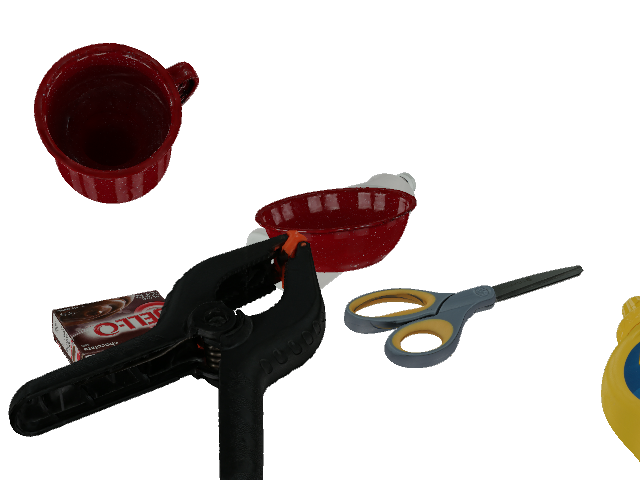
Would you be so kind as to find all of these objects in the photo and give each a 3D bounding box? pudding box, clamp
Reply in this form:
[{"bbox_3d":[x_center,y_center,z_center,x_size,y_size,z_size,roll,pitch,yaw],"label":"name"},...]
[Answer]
[{"bbox_3d":[-0.192,0.091,1.031,0.113,0.039,0.090,-12,29,-28],"label":"pudding box"},{"bbox_3d":[-0.042,0.056,0.490,0.120,0.039,0.171,29,48,23],"label":"clamp"}]

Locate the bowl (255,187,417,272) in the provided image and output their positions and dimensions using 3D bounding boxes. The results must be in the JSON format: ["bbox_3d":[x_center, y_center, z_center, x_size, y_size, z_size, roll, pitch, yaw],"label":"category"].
[{"bbox_3d":[0.018,-0.008,1.063,0.162,0.055,0.162,-6,16,2],"label":"bowl"}]

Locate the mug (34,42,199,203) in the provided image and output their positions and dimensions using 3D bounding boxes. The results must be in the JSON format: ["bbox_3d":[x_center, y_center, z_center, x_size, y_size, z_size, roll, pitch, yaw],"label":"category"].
[{"bbox_3d":[-0.132,-0.081,0.721,0.117,0.093,0.081,-39,-6,-16],"label":"mug"}]

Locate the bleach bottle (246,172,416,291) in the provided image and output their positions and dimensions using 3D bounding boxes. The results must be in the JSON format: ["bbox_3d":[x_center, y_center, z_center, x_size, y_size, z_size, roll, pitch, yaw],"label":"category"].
[{"bbox_3d":[0.028,-0.023,1.280,0.103,0.068,0.250,22,38,30],"label":"bleach bottle"}]

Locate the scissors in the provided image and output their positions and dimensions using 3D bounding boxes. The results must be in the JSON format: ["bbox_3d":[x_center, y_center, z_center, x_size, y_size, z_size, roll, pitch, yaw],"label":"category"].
[{"bbox_3d":[0.119,0.055,0.793,0.201,0.016,0.096,-6,32,-10],"label":"scissors"}]

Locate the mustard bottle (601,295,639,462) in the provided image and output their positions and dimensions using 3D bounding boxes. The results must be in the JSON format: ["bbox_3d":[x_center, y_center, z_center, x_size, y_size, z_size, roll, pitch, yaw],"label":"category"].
[{"bbox_3d":[0.209,0.095,0.585,0.096,0.058,0.191,-8,35,-4],"label":"mustard bottle"}]
